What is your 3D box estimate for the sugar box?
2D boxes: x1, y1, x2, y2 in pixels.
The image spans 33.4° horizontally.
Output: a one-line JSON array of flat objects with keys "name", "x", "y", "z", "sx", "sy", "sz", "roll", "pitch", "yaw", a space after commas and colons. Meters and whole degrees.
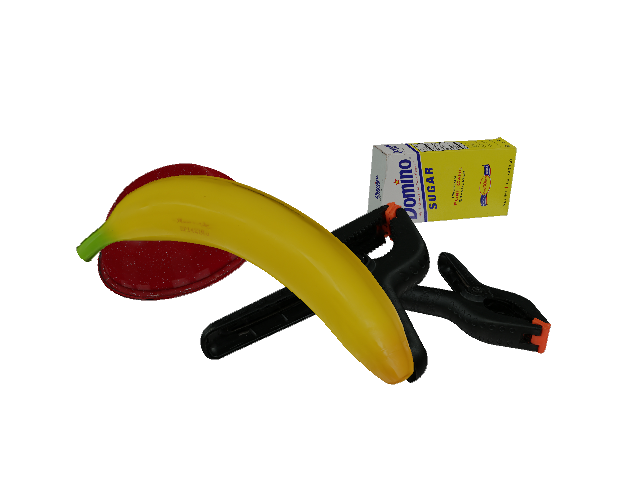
[{"name": "sugar box", "x": 0.148, "y": -0.072, "z": 1.297, "sx": 0.176, "sy": 0.093, "sz": 0.048, "roll": -7, "pitch": 25, "yaw": -22}]

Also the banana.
[{"name": "banana", "x": -0.033, "y": 0.010, "z": 0.568, "sx": 0.198, "sy": 0.070, "sz": 0.037, "roll": 21, "pitch": 10, "yaw": 17}]

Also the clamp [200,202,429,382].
[{"name": "clamp", "x": 0.014, "y": 0.033, "z": 0.791, "sx": 0.165, "sy": 0.036, "sz": 0.209, "roll": 1, "pitch": 30, "yaw": 17}]

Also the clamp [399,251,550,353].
[{"name": "clamp", "x": 0.148, "y": 0.057, "z": 1.026, "sx": 0.172, "sy": 0.039, "sz": 0.120, "roll": 22, "pitch": 36, "yaw": 28}]

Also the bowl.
[{"name": "bowl", "x": -0.131, "y": -0.020, "z": 0.945, "sx": 0.162, "sy": 0.055, "sz": 0.162, "roll": -12, "pitch": 37, "yaw": 9}]
